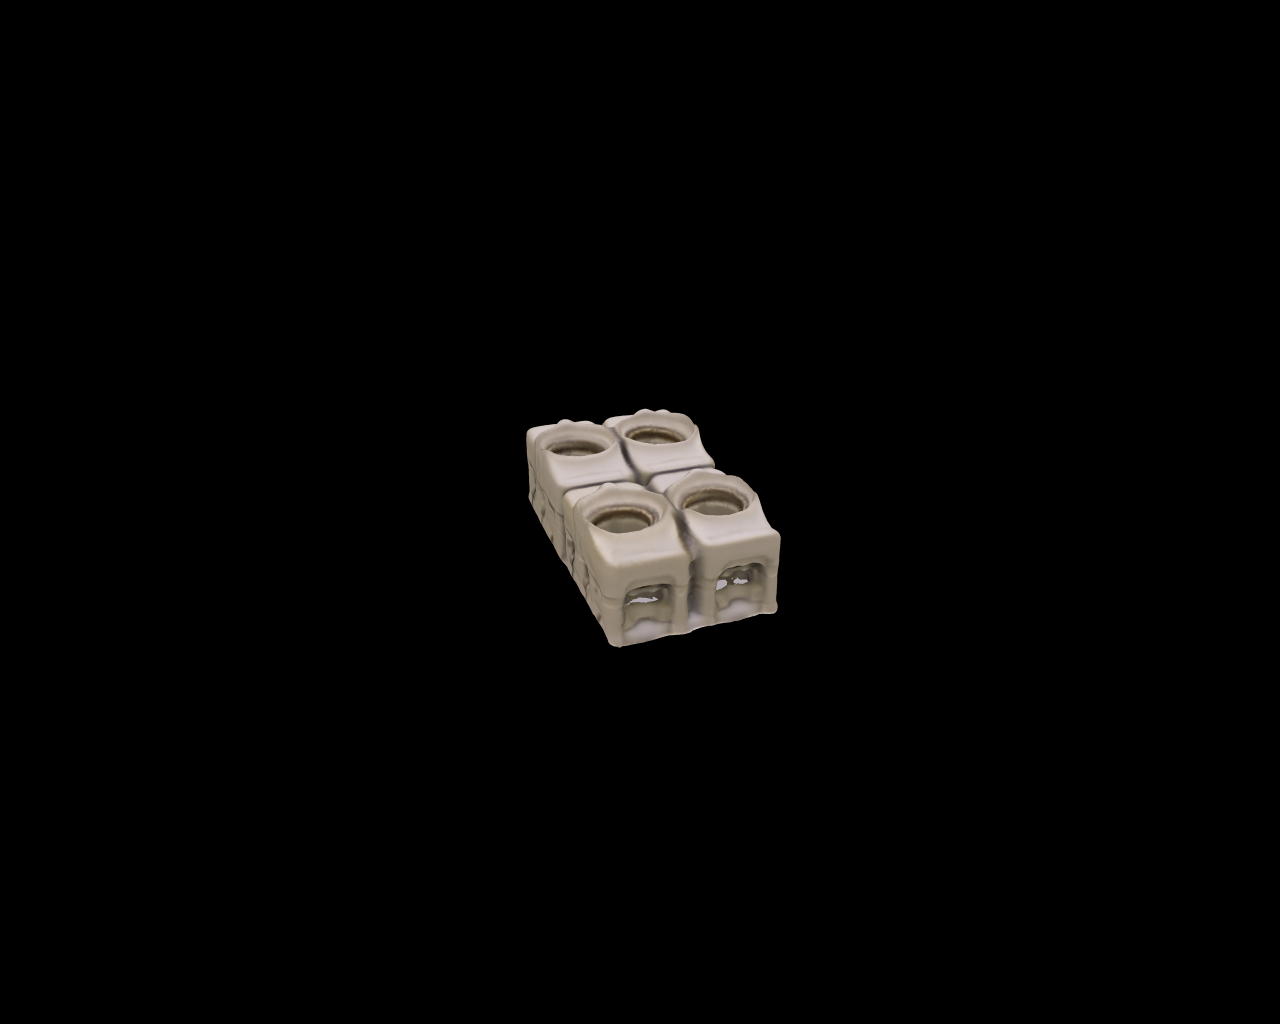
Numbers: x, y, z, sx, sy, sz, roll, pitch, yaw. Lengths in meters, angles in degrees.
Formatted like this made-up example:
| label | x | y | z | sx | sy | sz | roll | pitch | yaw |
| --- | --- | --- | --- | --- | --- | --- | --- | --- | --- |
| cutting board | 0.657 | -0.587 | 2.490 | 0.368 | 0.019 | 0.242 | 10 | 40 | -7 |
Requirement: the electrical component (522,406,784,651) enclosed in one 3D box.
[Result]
| label | x | y | z | sx | sy | sz | roll | pitch | yaw |
| --- | --- | --- | --- | --- | --- | --- | --- | --- | --- |
| electrical component | 0.001 | -0.003 | 0.650 | 0.105 | 0.060 | 0.186 | -9 | 30 | -16 |
